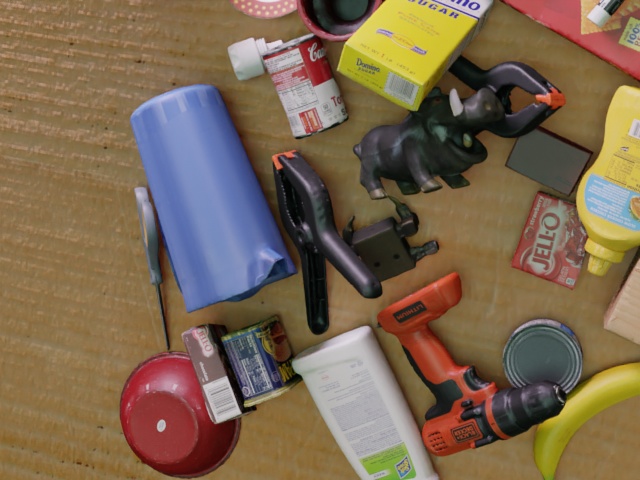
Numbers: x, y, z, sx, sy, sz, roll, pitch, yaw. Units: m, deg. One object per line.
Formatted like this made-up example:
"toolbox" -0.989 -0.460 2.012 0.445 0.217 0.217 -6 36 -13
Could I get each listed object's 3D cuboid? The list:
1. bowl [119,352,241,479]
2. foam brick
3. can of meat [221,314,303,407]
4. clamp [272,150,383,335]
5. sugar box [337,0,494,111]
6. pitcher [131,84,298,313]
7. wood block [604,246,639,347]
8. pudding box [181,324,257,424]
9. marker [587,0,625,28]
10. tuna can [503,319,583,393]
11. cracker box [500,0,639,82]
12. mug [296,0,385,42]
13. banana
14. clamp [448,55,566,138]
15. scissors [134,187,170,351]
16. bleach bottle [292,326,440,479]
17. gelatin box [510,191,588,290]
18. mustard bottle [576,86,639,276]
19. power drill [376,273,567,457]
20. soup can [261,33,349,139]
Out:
"bowl" -0.180 0.220 1.294 0.162 0.055 0.162 2 97 15
"foam brick" 0.244 -0.087 1.138 0.078 0.051 0.053 28 104 11
"can of meat" -0.066 0.137 1.228 0.057 0.102 0.084 -22 88 14
"clamp" -0.008 0.001 1.205 0.210 0.036 0.165 65 150 17
"sugar box" 0.102 -0.213 1.103 0.093 0.176 0.048 30 144 10
"pitcher" -0.133 -0.044 1.217 0.149 0.145 0.243 -20 88 5
"wood block" 0.406 0.092 1.096 0.206 0.090 0.091 27 102 11
"pudding box" -0.116 0.154 1.239 0.039 0.090 0.113 -21 82 6
"marker" 0.307 -0.260 1.038 0.020 0.020 0.121 41 106 7
"tuna can" 0.246 0.131 1.174 0.086 0.033 0.086 2 98 15
"cracker box" 0.286 -0.282 1.090 0.214 0.072 0.164 33 104 10
"mug" 0.029 -0.272 1.157 0.093 0.081 0.117 -2 97 16
"banana" 0.296 0.190 1.167 0.069 0.037 0.198 41 106 0
"clamp" 0.177 -0.157 1.125 0.172 0.039 0.120 -6 97 44
"scissors" -0.194 0.036 1.262 0.016 0.096 0.202 -11 92 -13
"bleach bottle" 0.064 0.231 1.224 0.103 0.068 0.251 -23 93 18
"gelatin box" 0.255 0.000 1.156 0.073 0.030 0.089 21 102 12
"mustard bottle" 0.315 -0.053 1.084 0.096 0.058 0.192 26 108 26
"power drill" 0.157 0.135 1.164 0.185 0.057 0.187 -30 85 37
"soup can" -0.016 -0.171 1.182 0.069 0.068 0.102 -17 103 17
